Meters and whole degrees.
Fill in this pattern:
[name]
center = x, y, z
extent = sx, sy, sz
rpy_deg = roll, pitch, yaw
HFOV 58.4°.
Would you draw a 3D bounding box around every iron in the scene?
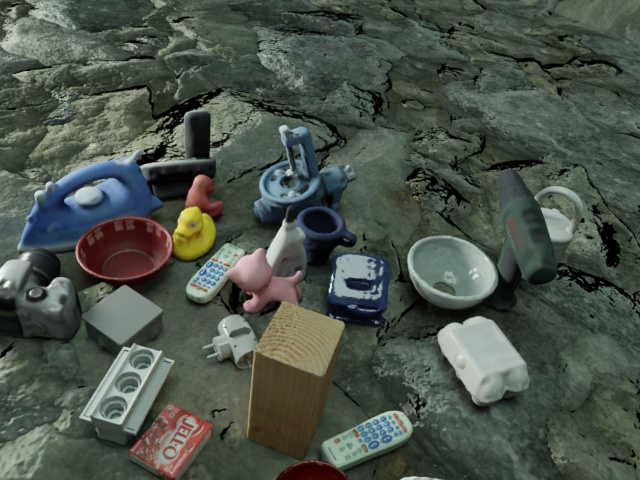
[iron]
center = -0.422, -0.074, 1.032
extent = 0.259, 0.141, 0.118
rpy_deg = -26, 53, -34

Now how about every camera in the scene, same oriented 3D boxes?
[camera]
center = -0.445, 0.072, 0.897
extent = 0.143, 0.101, 0.137
rpy_deg = 7, 42, -4

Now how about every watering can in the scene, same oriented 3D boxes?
[watering can]
center = 0.434, -0.013, 1.099
extent = 0.101, 0.194, 0.173
rpy_deg = 12, 42, 2

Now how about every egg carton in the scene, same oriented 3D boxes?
[egg carton]
center = 0.261, 0.194, 0.928
extent = 0.107, 0.069, 0.150
rpy_deg = -11, 46, -22

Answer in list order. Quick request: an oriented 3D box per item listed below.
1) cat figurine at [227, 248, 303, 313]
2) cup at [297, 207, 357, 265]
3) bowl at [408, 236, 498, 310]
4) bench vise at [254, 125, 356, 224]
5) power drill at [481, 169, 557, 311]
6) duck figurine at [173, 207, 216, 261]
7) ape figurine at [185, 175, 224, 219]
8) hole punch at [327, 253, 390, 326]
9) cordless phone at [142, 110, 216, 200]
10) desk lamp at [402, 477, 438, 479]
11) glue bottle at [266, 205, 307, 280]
[cat figurine]
center = -0.090, 0.067, 0.961
extent = 0.128, 0.118, 0.067
rpy_deg = 6, 42, -4
[cup]
center = 0.010, 0.004, 1.069
extent = 0.117, 0.095, 0.092
rpy_deg = 22, 43, 13
[bowl]
center = 0.236, 0.072, 1.054
extent = 0.167, 0.075, 0.167
rpy_deg = 6, 42, -5
[bench vise]
center = -0.029, -0.141, 1.127
extent = 0.208, 0.220, 0.121
rpy_deg = -28, 54, -35
[power drill]
center = 0.344, 0.014, 1.039
extent = 0.076, 0.208, 0.229
rpy_deg = 0, 42, -11
[duck figurine]
center = -0.234, -0.023, 1.056
extent = 0.077, 0.086, 0.105
rpy_deg = 21, 43, 12
[ape figurine]
center = -0.228, -0.086, 1.122
extent = 0.076, 0.092, 0.077
rpy_deg = -18, 49, -28
[hole punch]
center = 0.068, 0.085, 0.993
extent = 0.108, 0.091, 0.101
rpy_deg = 8, 42, -3
[cordless phone]
center = -0.282, -0.179, 1.145
extent = 0.148, 0.185, 0.094
rpy_deg = -11, 46, -22
[desk lamp]
center = 0.094, 0.359, 0.602
extent = 0.118, 0.213, 0.203
rpy_deg = 8, 42, -2
[glue bottle]
center = -0.056, 0.010, 0.990
extent = 0.078, 0.173, 0.037
rpy_deg = -15, 47, -25
